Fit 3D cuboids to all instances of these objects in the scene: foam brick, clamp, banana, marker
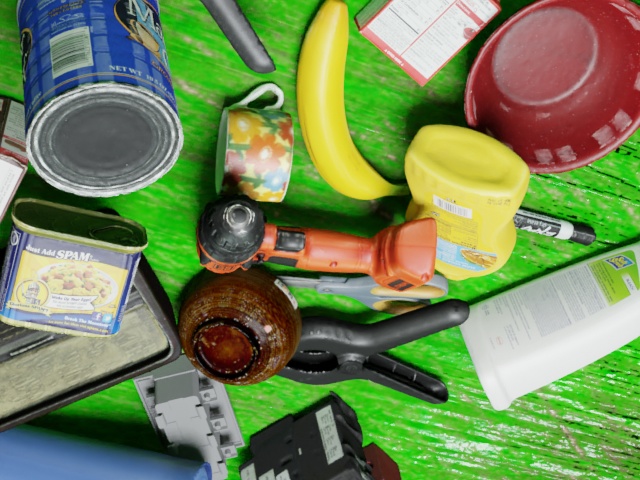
[{"bbox_3d":[0.043,0.261,1.124,0.078,0.053,0.051,-31,126,12],"label":"foam brick"},{"bbox_3d":[-0.074,-0.210,0.750,0.171,0.039,0.120,32,83,-23],"label":"clamp"},{"bbox_3d":[0.035,0.099,0.995,0.210,0.036,0.165,6,141,-6],"label":"clamp"},{"bbox_3d":[0.015,-0.100,0.863,0.069,0.037,0.197,-34,130,-13],"label":"banana"},{"bbox_3d":[0.198,-0.015,0.966,0.121,0.020,0.020,13,123,-19],"label":"marker"}]

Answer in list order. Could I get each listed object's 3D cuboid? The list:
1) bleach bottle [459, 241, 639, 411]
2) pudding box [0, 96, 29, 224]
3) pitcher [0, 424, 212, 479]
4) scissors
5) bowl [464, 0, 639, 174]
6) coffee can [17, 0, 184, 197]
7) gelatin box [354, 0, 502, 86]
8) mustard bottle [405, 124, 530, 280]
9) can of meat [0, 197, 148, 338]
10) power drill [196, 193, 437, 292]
[{"bbox_3d":[0.258,0.064,0.983,0.251,0.102,0.068,-23,136,9],"label":"bleach bottle"},{"bbox_3d":[-0.256,-0.042,0.819,0.039,0.090,0.114,20,120,-22],"label":"pudding box"},{"bbox_3d":[-0.227,0.243,0.984,0.243,0.145,0.149,13,120,9],"label":"pitcher"},{"bbox_3d":[0.018,0.048,0.978,0.202,0.016,0.096,-1,156,13],"label":"scissors"},{"bbox_3d":[0.188,-0.134,0.852,0.162,0.055,0.162,-5,127,-7],"label":"bowl"},{"bbox_3d":[-0.154,-0.115,0.739,0.102,0.140,0.103,-10,141,-8],"label":"coffee can"},{"bbox_3d":[0.083,-0.174,0.820,0.073,0.030,0.089,35,114,-29],"label":"gelatin box"},{"bbox_3d":[0.119,-0.017,0.900,0.096,0.058,0.191,22,155,15],"label":"mustard bottle"},{"bbox_3d":[-0.191,0.023,0.812,0.102,0.057,0.084,12,110,-18],"label":"can of meat"},{"bbox_3d":[-0.006,0.001,0.852,0.187,0.184,0.057,7,83,-9],"label":"power drill"}]
